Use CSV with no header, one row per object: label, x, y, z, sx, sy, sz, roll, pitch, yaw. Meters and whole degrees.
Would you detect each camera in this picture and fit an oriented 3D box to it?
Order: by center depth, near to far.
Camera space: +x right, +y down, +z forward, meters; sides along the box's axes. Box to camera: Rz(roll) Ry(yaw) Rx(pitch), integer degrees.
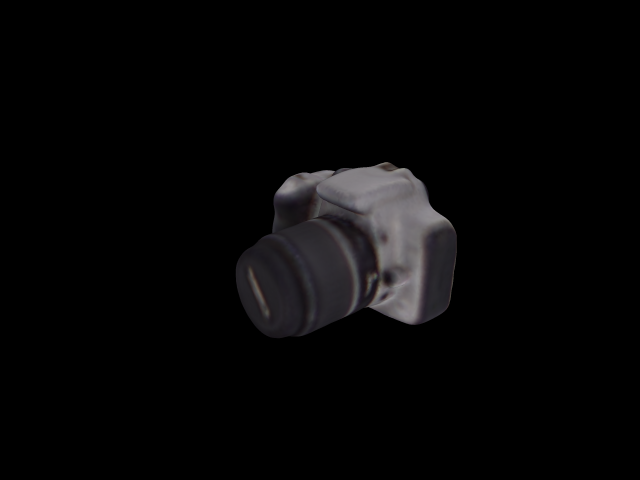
camera,0.004,0.001,0.400,0.137,0.101,0.142,-20,31,-36
